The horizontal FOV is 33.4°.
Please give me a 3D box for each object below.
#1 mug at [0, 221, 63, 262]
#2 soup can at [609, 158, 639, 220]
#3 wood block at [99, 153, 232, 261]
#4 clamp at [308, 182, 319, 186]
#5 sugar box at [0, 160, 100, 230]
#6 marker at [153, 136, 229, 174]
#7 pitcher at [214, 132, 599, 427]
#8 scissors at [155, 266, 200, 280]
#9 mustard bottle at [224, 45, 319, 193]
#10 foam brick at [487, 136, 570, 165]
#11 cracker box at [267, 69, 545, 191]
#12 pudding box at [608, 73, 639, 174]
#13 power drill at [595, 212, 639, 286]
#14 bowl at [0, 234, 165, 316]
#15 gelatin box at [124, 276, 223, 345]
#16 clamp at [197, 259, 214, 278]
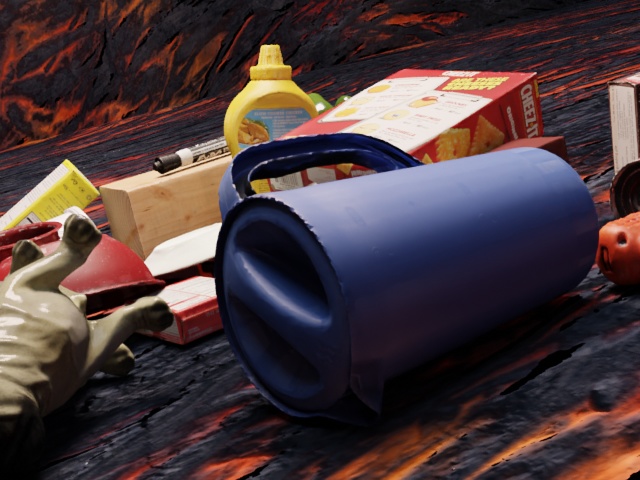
[{"bbox_3d":[-0.284,0.035,0.990,0.117,0.081,0.093,-4,16,29],"label":"mug"},{"bbox_3d":[0.283,-0.043,0.842,0.069,0.068,0.102,1,18,44],"label":"soup can"},{"bbox_3d":[-0.115,-0.041,1.139,0.205,0.090,0.091,-19,15,-26],"label":"wood block"},{"bbox_3d":[0.002,-0.004,0.856,0.120,0.039,0.172,-3,-22,-33],"label":"clamp"},{"bbox_3d":[-0.316,-0.009,1.131,0.176,0.048,0.093,-45,19,-6],"label":"sugar box"},{"bbox_3d":[-0.122,-0.092,1.114,0.120,0.020,0.020,-23,17,-36],"label":"marker"},{"bbox_3d":[0.058,0.004,0.683,0.242,0.149,0.145,-17,19,-36],"label":"pitcher"},{"bbox_3d":[-0.158,0.028,1.051,0.202,0.016,0.096,-8,12,16],"label":"scissors"},{"bbox_3d":[-0.047,-0.096,1.060,0.096,0.192,0.058,-4,10,-17],"label":"mustard bottle"},{"bbox_3d":[0.183,-0.047,0.922,0.053,0.078,0.051,1,20,44],"label":"foam brick"},{"bbox_3d":[0.078,-0.088,0.980,0.164,0.072,0.213,11,34,44],"label":"cracker box"},{"bbox_3d":[0.300,-0.094,0.938,0.089,0.113,0.039,-20,19,-27],"label":"pudding box"},{"bbox_3d":[0.302,-0.004,0.695,0.184,0.057,0.188,-20,13,-18],"label":"power drill"},{"bbox_3d":[-0.213,0.034,0.886,0.162,0.055,0.162,-17,-5,-2],"label":"bowl"},{"bbox_3d":[-0.104,0.056,0.860,0.073,0.030,0.089,-20,15,-35],"label":"gelatin box"},{"bbox_3d":[-0.006,0.001,0.973,0.210,0.036,0.164,-14,17,2],"label":"clamp"}]
